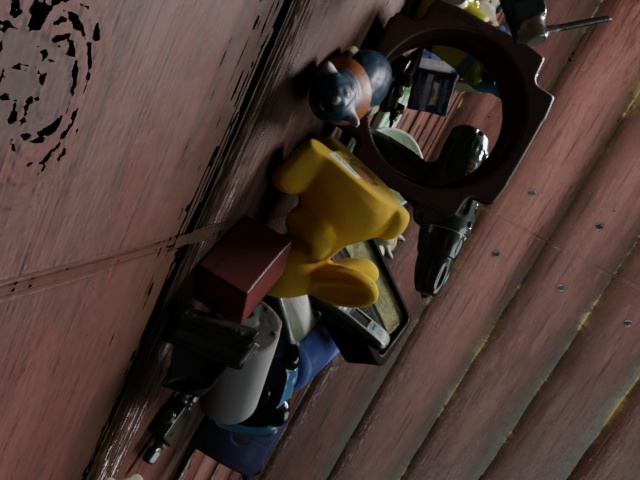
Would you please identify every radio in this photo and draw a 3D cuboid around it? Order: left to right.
[{"bbox_3d":[0.056,0.083,0.862,0.073,0.229,0.131,-9,-152,40],"label":"radio"}]

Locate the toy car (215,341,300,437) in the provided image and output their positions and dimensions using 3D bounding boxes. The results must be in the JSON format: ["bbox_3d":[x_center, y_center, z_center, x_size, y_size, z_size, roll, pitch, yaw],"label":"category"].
[{"bbox_3d":[-0.090,0.188,0.767,0.103,0.109,0.161,-123,-132,-74],"label":"toy car"}]

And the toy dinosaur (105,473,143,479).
[{"bbox_3d":[-0.197,0.329,0.554,0.192,0.131,0.404,-58,176,-14],"label":"toy dinosaur"}]

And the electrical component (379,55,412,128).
[{"bbox_3d":[0.104,-0.208,0.747,0.078,0.045,0.102,-57,170,-17],"label":"electrical component"}]

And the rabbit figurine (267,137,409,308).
[{"bbox_3d":[-0.001,-0.002,0.562,0.173,0.162,0.122,-45,-173,15],"label":"rabbit figurine"}]

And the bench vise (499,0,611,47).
[{"bbox_3d":[0.182,-0.290,0.527,0.223,0.129,0.240,33,46,-73],"label":"bench vise"}]

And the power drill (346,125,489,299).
[{"bbox_3d":[0.108,-0.065,0.710,0.232,0.207,0.086,-62,164,-7],"label":"power drill"}]

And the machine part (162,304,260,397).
[{"bbox_3d":[-0.107,0.107,0.500,0.138,0.084,0.039,126,-22,-48],"label":"machine part"}]

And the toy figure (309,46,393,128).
[{"bbox_3d":[0.028,-0.138,0.495,0.058,0.064,0.154,-48,180,35],"label":"toy figure"}]

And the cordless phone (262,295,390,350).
[{"bbox_3d":[0.003,0.103,0.706,0.088,0.184,0.146,-59,172,16],"label":"cordless phone"}]

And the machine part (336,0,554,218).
[{"bbox_3d":[0.136,-0.144,0.613,0.201,0.201,0.087,-63,-179,8],"label":"machine part"}]

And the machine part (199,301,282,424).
[{"bbox_3d":[-0.096,0.143,0.621,0.079,0.079,0.243,-52,167,-44],"label":"machine part"}]

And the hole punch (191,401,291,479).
[{"bbox_3d":[-0.123,0.293,0.836,0.142,0.116,0.092,-59,162,-12],"label":"hole punch"}]

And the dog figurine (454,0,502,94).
[{"bbox_3d":[0.296,-0.366,0.947,0.190,0.172,0.121,-51,179,-16],"label":"dog figurine"}]

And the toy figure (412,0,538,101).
[{"bbox_3d":[0.197,-0.253,0.703,0.089,0.180,0.082,-42,-179,22],"label":"toy figure"}]

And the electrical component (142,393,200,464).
[{"bbox_3d":[-0.165,0.201,0.596,0.094,0.021,0.063,-55,169,-27],"label":"electrical component"}]

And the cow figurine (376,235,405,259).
[{"bbox_3d":[0.100,-0.049,0.949,0.085,0.127,0.194,-48,162,-42],"label":"cow figurine"}]

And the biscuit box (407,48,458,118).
[{"bbox_3d":[0.175,-0.251,0.828,0.203,0.059,0.062,-65,167,-59],"label":"biscuit box"}]
